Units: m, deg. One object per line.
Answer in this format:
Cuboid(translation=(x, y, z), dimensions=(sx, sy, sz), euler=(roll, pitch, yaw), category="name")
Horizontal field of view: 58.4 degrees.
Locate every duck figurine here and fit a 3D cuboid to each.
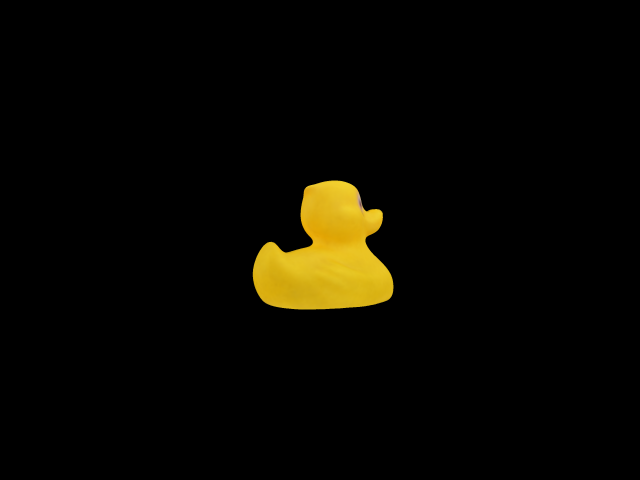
Cuboid(translation=(0.004, 0.001, 0.400), dimensions=(0.105, 0.086, 0.077), euler=(-2, 4, -30), category="duck figurine")
